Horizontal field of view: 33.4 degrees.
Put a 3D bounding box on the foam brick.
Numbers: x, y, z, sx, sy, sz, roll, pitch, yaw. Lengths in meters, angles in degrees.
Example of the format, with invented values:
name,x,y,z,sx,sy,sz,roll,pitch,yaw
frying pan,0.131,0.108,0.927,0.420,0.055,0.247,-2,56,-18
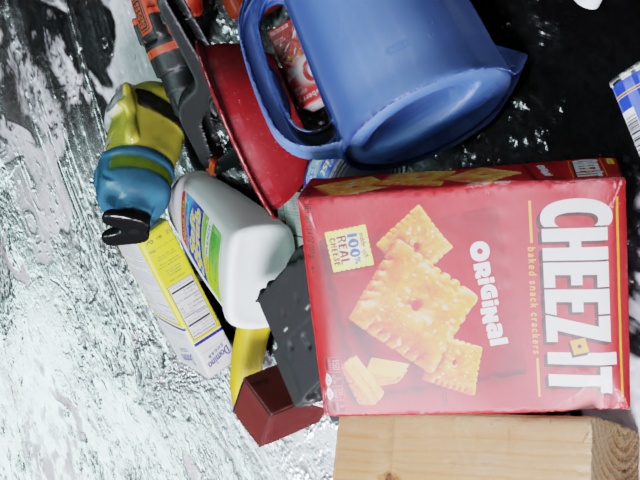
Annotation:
name,x,y,z,sx,sy,sz,roll,pitch,yaw
foam brick,-0.037,0.157,1.050,0.053,0.078,0.051,48,138,32

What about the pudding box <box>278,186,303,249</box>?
name,x,y,z,sx,sy,sz,roll,pitch,yaw
pudding box,-0.006,0.001,0.963,0.090,0.039,0.113,-165,61,-67

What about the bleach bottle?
name,x,y,z,sx,sy,sz,roll,pitch,yaw
bleach bottle,-0.100,-0.004,1.045,0.251,0.068,0.102,-145,54,-61

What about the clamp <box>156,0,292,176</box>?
name,x,y,z,sx,sy,sz,roll,pitch,yaw
clamp,-0.073,-0.131,0.983,0.164,0.036,0.210,19,142,7

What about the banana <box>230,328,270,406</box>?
name,x,y,z,sx,sy,sz,roll,pitch,yaw
banana,-0.066,0.095,1.080,0.198,0.037,0.069,110,167,-47

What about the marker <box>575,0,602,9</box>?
name,x,y,z,sx,sy,sz,roll,pitch,yaw
marker,0.192,-0.198,0.662,0.020,0.020,0.121,50,138,27

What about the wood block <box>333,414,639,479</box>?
name,x,y,z,sx,sy,sz,roll,pitch,yaw
wood block,0.118,0.177,0.783,0.207,0.090,0.091,-5,72,36

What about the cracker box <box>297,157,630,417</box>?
name,x,y,z,sx,sy,sz,roll,pitch,yaw
cracker box,0.100,0.035,0.733,0.214,0.072,0.164,-3,106,11

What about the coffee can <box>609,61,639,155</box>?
name,x,y,z,sx,sy,sz,roll,pitch,yaw
coffee can,0.237,-0.044,0.597,0.103,0.102,0.140,-27,82,53

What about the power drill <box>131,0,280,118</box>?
name,x,y,z,sx,sy,sz,roll,pitch,yaw
power drill,-0.115,-0.216,1.017,0.188,0.057,0.184,-18,93,52

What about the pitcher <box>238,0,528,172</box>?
name,x,y,z,sx,sy,sz,roll,pitch,yaw
pitcher,0.024,-0.177,0.777,0.145,0.148,0.243,-38,67,38

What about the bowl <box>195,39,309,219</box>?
name,x,y,z,sx,sy,sz,roll,pitch,yaw
bowl,-0.046,-0.101,0.885,0.162,0.055,0.162,-24,-89,-87

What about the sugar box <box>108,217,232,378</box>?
name,x,y,z,sx,sy,sz,roll,pitch,yaw
sugar box,-0.157,0.057,1.144,0.093,0.048,0.176,16,137,60

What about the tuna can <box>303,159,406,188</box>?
name,x,y,z,sx,sy,sz,roll,pitch,yaw
tuna can,0.028,-0.050,0.876,0.034,0.085,0.086,33,128,43

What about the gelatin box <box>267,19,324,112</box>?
name,x,y,z,sx,sy,sz,roll,pitch,yaw
gelatin box,0.011,-0.157,0.869,0.089,0.030,0.073,-27,80,21

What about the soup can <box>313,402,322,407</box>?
name,x,y,z,sx,sy,sz,roll,pitch,yaw
soup can,0.034,0.123,0.954,0.102,0.068,0.068,2,105,53
